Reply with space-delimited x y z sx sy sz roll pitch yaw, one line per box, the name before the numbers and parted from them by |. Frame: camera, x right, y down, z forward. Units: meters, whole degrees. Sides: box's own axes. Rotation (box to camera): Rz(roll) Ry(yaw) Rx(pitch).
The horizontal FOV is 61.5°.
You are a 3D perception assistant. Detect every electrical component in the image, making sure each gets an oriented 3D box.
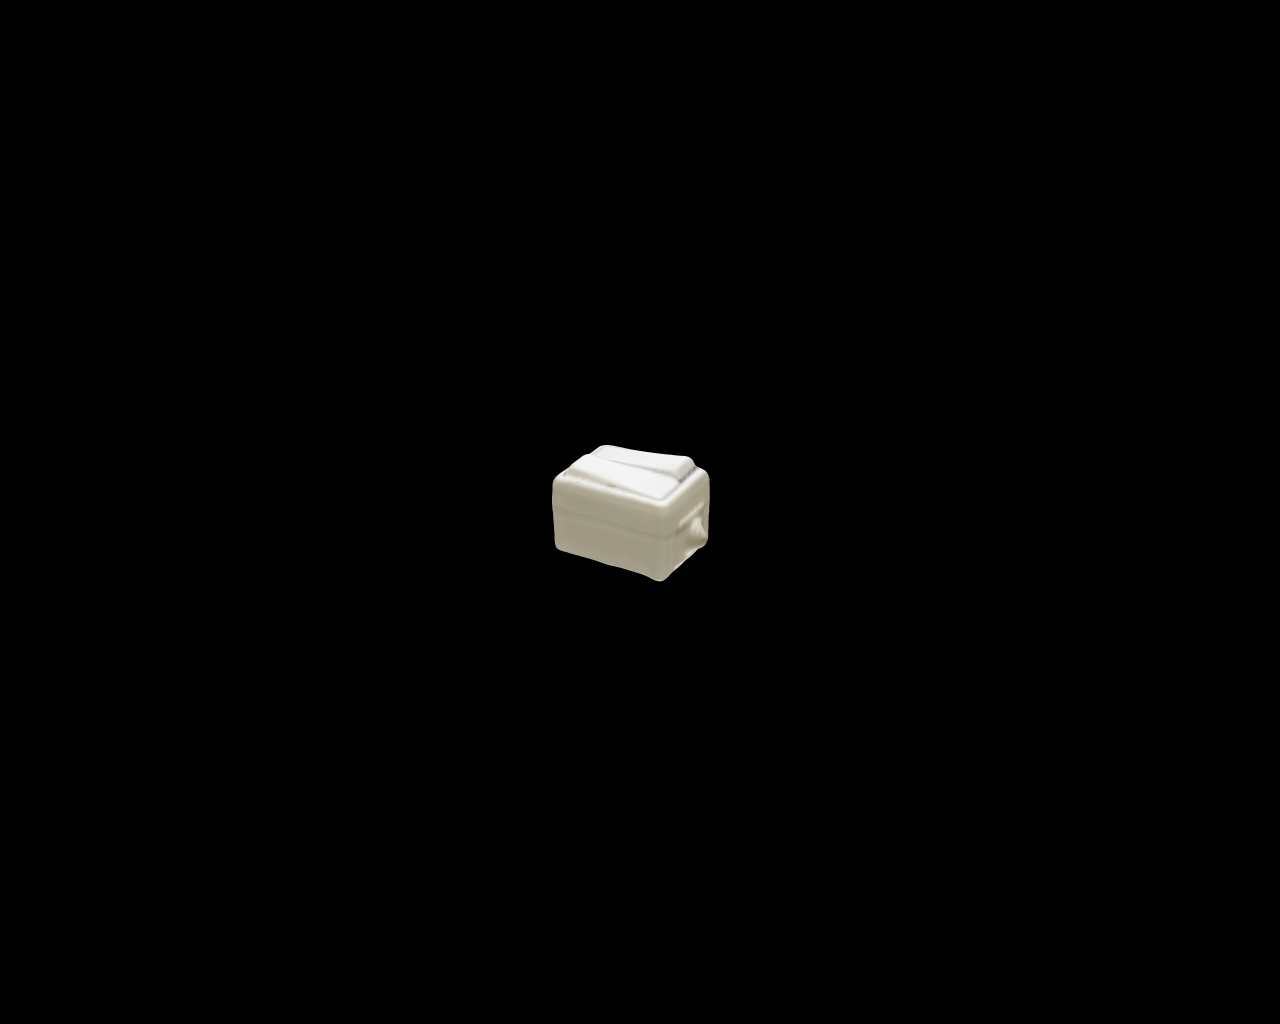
electrical component | 0.001 -0.003 0.650 0.096 0.061 0.062 16 32 27
